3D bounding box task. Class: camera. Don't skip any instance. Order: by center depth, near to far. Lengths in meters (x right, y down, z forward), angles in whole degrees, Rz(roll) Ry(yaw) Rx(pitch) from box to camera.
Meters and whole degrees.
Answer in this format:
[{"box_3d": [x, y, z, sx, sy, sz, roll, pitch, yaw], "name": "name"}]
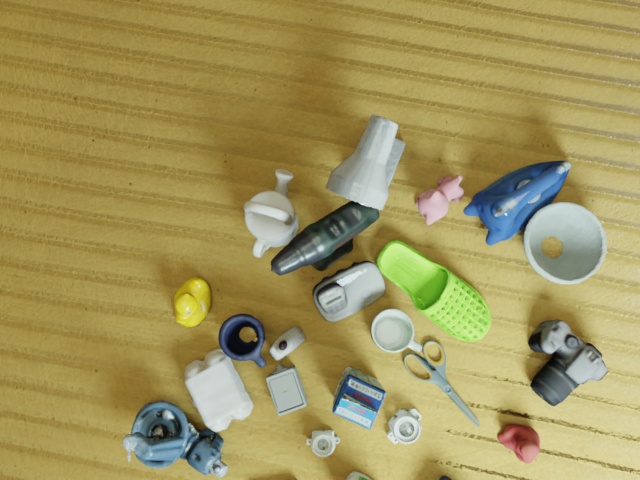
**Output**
[{"box_3d": [0.475, 0.250, 1.135, 0.143, 0.101, 0.137, 44, 85, 6], "name": "camera"}]

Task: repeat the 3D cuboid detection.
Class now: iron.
[{"box_3d": [0.428, -0.103, 1.163, 0.258, 0.141, 0.118, -36, 83, -4], "name": "iron"}]

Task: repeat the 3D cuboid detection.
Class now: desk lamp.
[{"box_3d": [0.097, -0.151, 1.138, 0.118, 0.213, 0.203, 22, 83, 4], "name": "desk lamp"}]

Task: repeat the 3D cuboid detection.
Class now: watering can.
[{"box_3d": [-0.099, -0.054, 1.138, 0.101, 0.194, 0.173, -3, 82, 1], "name": "watering can"}]

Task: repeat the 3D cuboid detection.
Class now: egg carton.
[{"box_3d": [-0.206, 0.303, 1.154, 0.107, 0.069, 0.150, -29, 83, -3], "name": "egg carton"}]

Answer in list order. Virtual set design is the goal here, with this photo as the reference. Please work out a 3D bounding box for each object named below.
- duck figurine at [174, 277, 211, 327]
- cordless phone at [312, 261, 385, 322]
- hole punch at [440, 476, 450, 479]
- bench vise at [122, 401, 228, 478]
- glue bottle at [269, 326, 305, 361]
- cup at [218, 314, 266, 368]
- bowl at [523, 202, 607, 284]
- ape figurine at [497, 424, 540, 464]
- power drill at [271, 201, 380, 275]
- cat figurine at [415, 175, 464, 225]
[{"box_3d": [-0.267, 0.126, 1.171, 0.077, 0.086, 0.105, 16, 83, 3], "name": "duck figurine"}, {"box_3d": [0.057, 0.096, 1.120, 0.147, 0.185, 0.094, -30, 83, -3], "name": "cordless phone"}, {"box_3d": [0.251, 0.534, 1.105, 0.108, 0.091, 0.101, 44, 85, 6], "name": "hole punch"}, {"box_3d": [-0.269, 0.374, 1.069, 0.207, 0.220, 0.121, 11, 82, 3], "name": "bench vise"}, {"box_3d": [-0.068, 0.204, 1.113, 0.078, 0.173, 0.037, -42, 83, -4], "name": "glue bottle"}, {"box_3d": [-0.143, 0.205, 1.154, 0.092, 0.095, 0.117, -39, 83, -4], "name": "cup"}, {"box_3d": [0.493, 0.009, 1.180, 0.167, 0.075, 0.167, 0, 82, 1], "name": "bowl"}, {"box_3d": [0.399, 0.401, 1.120, 0.076, 0.092, 0.078, -14, 82, -1], "name": "ape figurine"}, {"box_3d": [0.010, 0.004, 1.121, 0.229, 0.208, 0.075, -36, 83, -4], "name": "power drill"}, {"box_3d": [0.245, -0.086, 1.176, 0.128, 0.118, 0.067, -44, 83, -5], "name": "cat figurine"}]
